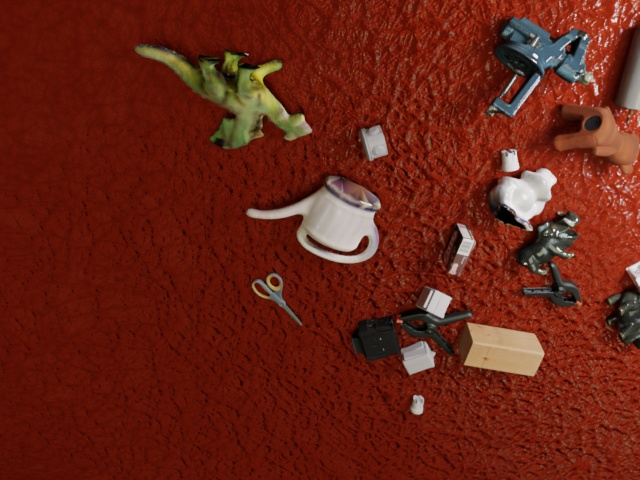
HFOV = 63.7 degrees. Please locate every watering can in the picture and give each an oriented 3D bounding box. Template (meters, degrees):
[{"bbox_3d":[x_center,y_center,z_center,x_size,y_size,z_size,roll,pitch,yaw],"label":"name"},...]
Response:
[{"bbox_3d":[0.004,-0.066,1.305,0.347,0.106,0.220,25,115,-9],"label":"watering can"}]

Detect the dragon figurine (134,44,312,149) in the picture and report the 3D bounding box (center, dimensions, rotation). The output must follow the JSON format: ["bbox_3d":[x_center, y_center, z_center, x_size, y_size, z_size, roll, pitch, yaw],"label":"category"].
[{"bbox_3d":[-0.217,-0.314,1.198,0.410,0.125,0.237,9,125,0],"label":"dragon figurine"}]

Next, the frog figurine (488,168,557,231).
[{"bbox_3d":[0.499,-0.116,1.277,0.137,0.122,0.161,34,78,-5],"label":"frog figurine"}]
